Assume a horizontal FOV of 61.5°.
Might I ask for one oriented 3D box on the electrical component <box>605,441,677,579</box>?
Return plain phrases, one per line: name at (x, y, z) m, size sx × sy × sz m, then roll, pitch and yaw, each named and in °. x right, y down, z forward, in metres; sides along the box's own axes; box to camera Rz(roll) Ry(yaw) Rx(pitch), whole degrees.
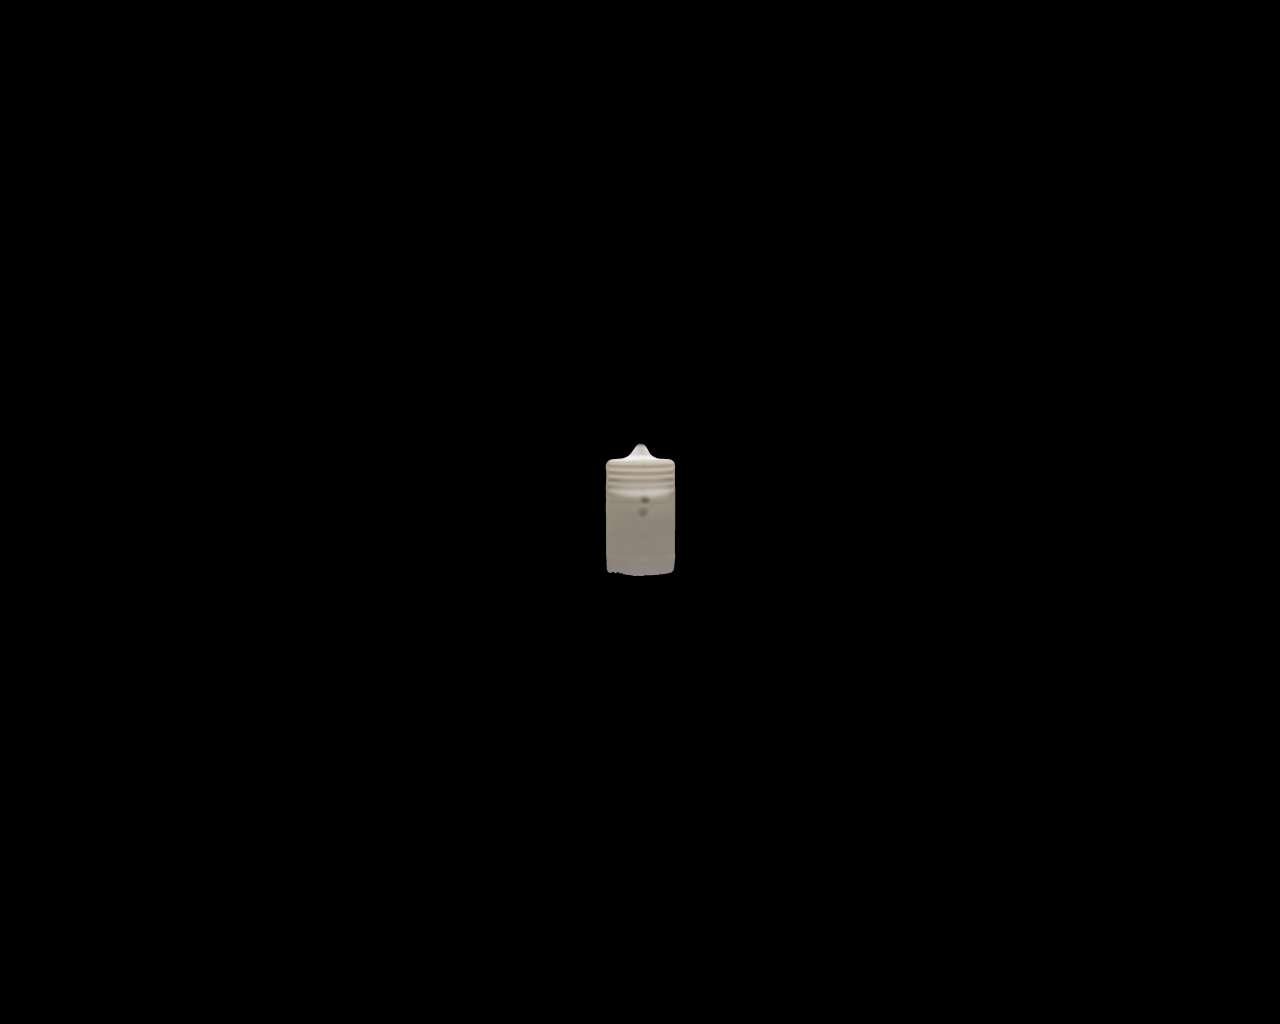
electrical component at (0.001, -0.003, 0.650) m, size 0.043 × 0.081 × 0.043 m, roll 0°, pitch 5°, yaw 0°
